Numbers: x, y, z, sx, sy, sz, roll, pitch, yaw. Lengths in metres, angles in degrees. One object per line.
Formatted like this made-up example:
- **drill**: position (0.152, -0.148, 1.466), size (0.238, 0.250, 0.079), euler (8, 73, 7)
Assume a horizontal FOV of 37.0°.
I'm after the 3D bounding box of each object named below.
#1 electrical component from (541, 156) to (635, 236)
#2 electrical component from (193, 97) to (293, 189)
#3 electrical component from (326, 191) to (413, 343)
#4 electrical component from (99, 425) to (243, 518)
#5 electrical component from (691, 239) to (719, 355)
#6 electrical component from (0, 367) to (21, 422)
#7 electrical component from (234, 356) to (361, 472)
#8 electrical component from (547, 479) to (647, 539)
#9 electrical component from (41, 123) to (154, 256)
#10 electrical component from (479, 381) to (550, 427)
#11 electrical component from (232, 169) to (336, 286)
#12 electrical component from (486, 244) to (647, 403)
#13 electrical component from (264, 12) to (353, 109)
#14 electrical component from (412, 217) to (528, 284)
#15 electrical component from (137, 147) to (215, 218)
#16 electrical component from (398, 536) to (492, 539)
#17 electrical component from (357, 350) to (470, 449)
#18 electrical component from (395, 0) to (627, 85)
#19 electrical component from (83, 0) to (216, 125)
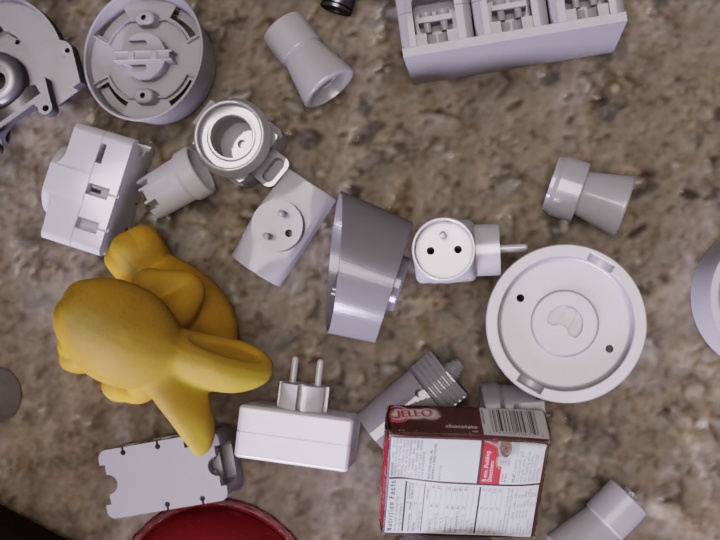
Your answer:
- **electrical component**: position (0.163, -0.053, 0.768), size (0.055, 0.045, 0.045), euler (19, 90, 8)
- **electrical component**: position (-0.090, -0.095, 0.796), size (0.078, 0.057, 0.058), euler (40, 93, 7)
- **electrical component**: position (0.000, 0.000, 0.762), size (0.064, 0.099, 0.099), euler (18, 90, 2)
- **electrical component**: position (-0.137, 0.147, 0.792), size (0.089, 0.056, 0.050), euler (-11, 86, 7)
- **electrical component**: position (0.289, 0.019, 0.740), size (0.108, 0.060, 0.108), euler (0, 88, 7)
- **electrical component**: position (-0.290, 0.096, 0.809), size (0.044, 0.065, 0.044), euler (0, 88, 7)
- **electrical component**: position (-0.042, 0.102, 0.787), size (0.083, 0.047, 0.075), euler (7, 88, 8)
- **electrical component**: position (0.170, 0.180, 0.760), size (0.044, 0.044, 0.065), euler (44, 89, 7)
- **electrical component**: position (-0.201, -0.060, 0.812), size (0.056, 0.050, 0.089), euler (17, 89, 7)
- **electrical component**: position (0.111, 0.099, 0.772), size (0.046, 0.040, 0.040), euler (-4, 87, 1)
- **electrical component**: position (-0.057, -0.031, 0.778), size (0.043, 0.079, 0.077), euler (33, 92, 3)
- **electrical component**: position (0.143, 0.037, 0.759), size (0.108, 0.060, 0.108), euler (0, 87, 7)
- **electrical component**: position (-0.041, -0.159, 0.801), size (0.044, 0.044, 0.065), euler (-38, 79, 4)
- **electrical component**: position (0.079, -0.014, 0.761), size (0.079, 0.077, 0.043), euler (-3, 88, 6)
- **electrical component**: position (-0.139, -0.065, 0.811), size (0.046, 0.040, 0.040), euler (-29, 84, 11)
- **electrical component**: position (0.060, 0.239, 0.761), size (0.108, 0.060, 0.108), euler (0, 88, 7)
- **electrical component**: position (0.043, 0.094, 0.778), size (0.081, 0.043, 0.043), euler (-41, 83, 4)
- **electrical component**: position (0.104, -0.182, 0.758), size (0.150, 0.089, 0.061), euler (-8, 87, 7)
- **electrical component**: position (-0.157, -0.157, 0.803), size (0.099, 0.064, 0.099), euler (0, 88, 7)
